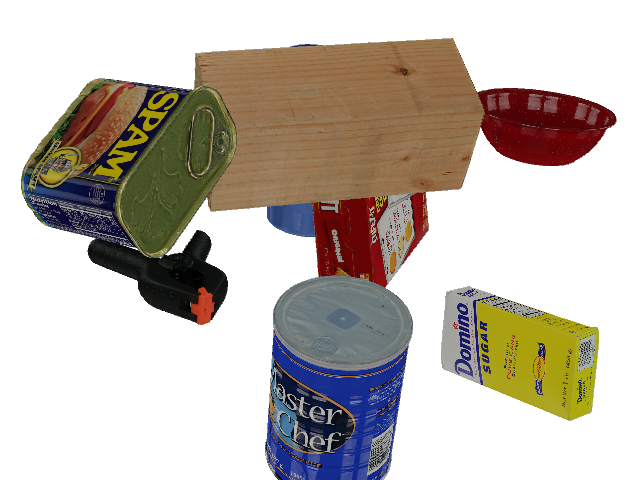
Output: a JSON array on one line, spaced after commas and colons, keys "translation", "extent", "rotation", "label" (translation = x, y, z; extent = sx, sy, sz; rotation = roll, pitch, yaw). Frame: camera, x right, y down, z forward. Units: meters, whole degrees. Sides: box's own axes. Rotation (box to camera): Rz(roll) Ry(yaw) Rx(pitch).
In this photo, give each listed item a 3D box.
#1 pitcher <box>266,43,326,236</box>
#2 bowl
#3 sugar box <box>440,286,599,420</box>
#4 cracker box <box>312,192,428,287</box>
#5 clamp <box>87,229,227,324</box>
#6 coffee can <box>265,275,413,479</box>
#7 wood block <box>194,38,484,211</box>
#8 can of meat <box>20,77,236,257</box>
[{"translation": [0.002, -0.130, 1.414], "extent": [0.144, 0.243, 0.149], "rotation": [-2, 24, -19], "label": "pitcher"}, {"translation": [0.245, -0.124, 1.197], "extent": [0.162, 0.055, 0.162], "rotation": [4, 23, -2], "label": "bowl"}, {"translation": [0.205, 0.115, 1.123], "extent": [0.048, 0.093, 0.177], "rotation": [-11, 19, -42], "label": "sugar box"}, {"translation": [0.056, -0.052, 1.177], "extent": [0.072, 0.164, 0.213], "rotation": [2, 21, 21], "label": "cracker box"}, {"translation": [-0.126, 0.028, 0.976], "extent": [0.120, 0.039, 0.172], "rotation": [-15, 30, -31], "label": "clamp"}, {"translation": [0.012, 0.113, 0.816], "extent": [0.103, 0.140, 0.103], "rotation": [3, 35, -2], "label": "coffee can"}, {"translation": [0.010, -0.092, 0.833], "extent": [0.206, 0.091, 0.090], "rotation": [-6, -38, -13], "label": "wood block"}, {"translation": [-0.111, -0.046, 0.616], "extent": [0.084, 0.102, 0.057], "rotation": [12, -34, 32], "label": "can of meat"}]
